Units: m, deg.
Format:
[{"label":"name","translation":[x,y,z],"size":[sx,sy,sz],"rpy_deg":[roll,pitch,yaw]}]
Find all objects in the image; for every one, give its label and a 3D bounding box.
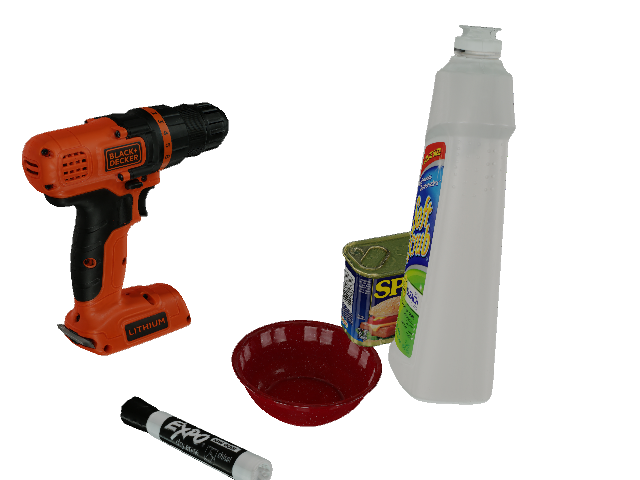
[{"label":"bleach bottle","translation":[0.094,-0.020,0.736],"size":[0.068,0.251,0.102],"rpy_deg":[3,13,-6]},{"label":"marker","translation":[-0.079,0.121,0.648],"size":[0.121,0.020,0.020],"rpy_deg":[16,10,38]},{"label":"bowl","translation":[-0.016,0.151,1.153],"size":[0.162,0.055,0.162],"rpy_deg":[3,28,-2]},{"label":"can of meat","translation":[0.070,0.045,0.987],"size":[0.102,0.084,0.057],"rpy_deg":[-10,34,-20]},{"label":"power drill","translation":[-0.148,-0.014,0.863],"size":[0.184,0.188,0.057],"rpy_deg":[-18,26,-40]}]
